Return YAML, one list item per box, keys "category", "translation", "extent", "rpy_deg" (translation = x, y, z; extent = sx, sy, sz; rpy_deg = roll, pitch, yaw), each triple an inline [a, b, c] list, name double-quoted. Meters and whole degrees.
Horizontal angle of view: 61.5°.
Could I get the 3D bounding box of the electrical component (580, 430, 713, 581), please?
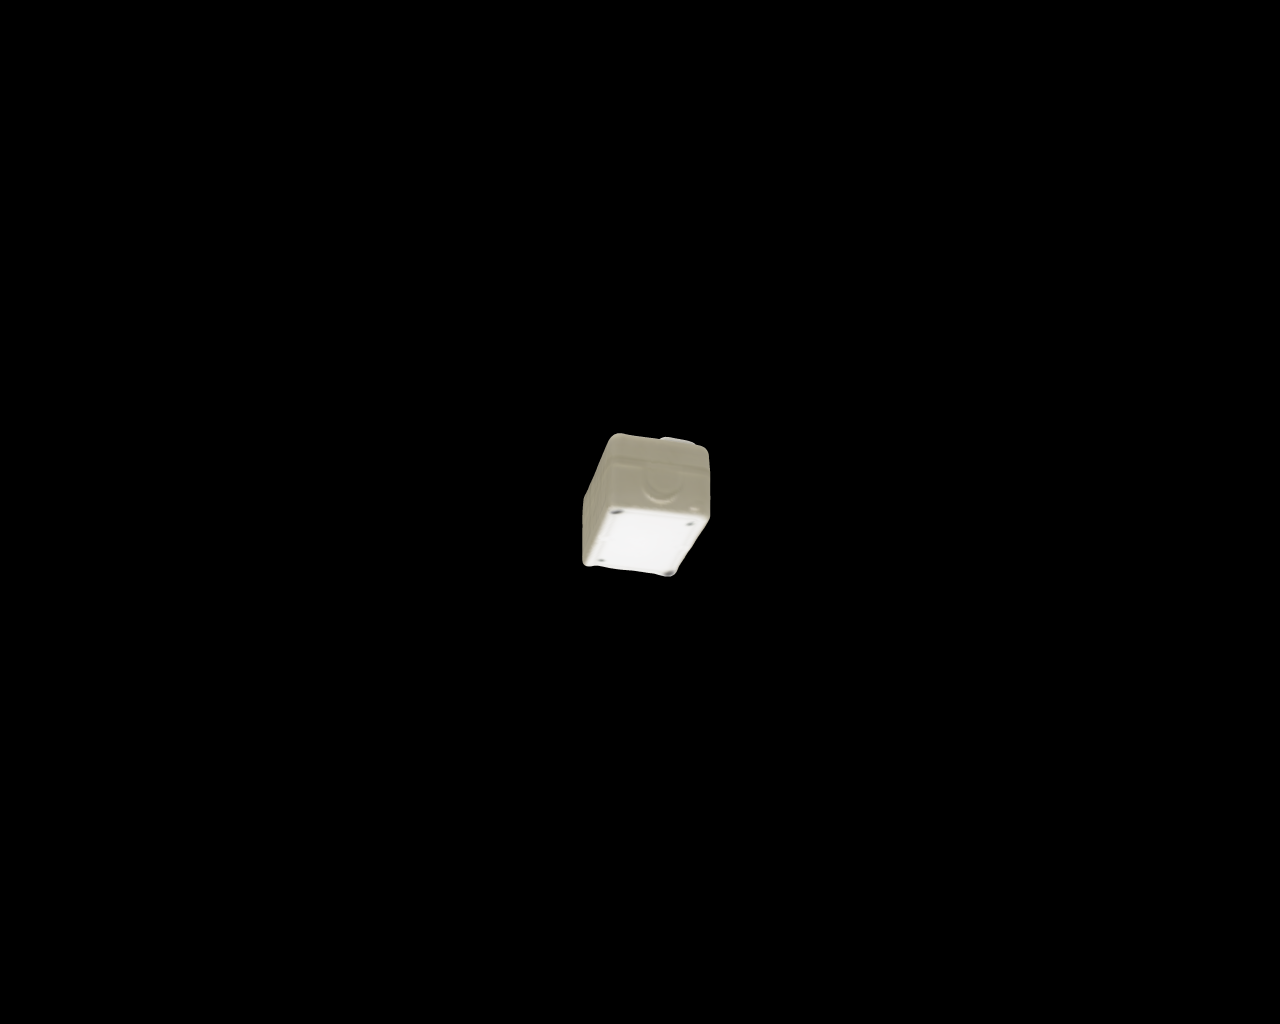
- category: "electrical component"
  translation: [0.001, -0.003, 0.650]
  extent: [0.062, 0.061, 0.096]
  rpy_deg: [8, -31, -13]
